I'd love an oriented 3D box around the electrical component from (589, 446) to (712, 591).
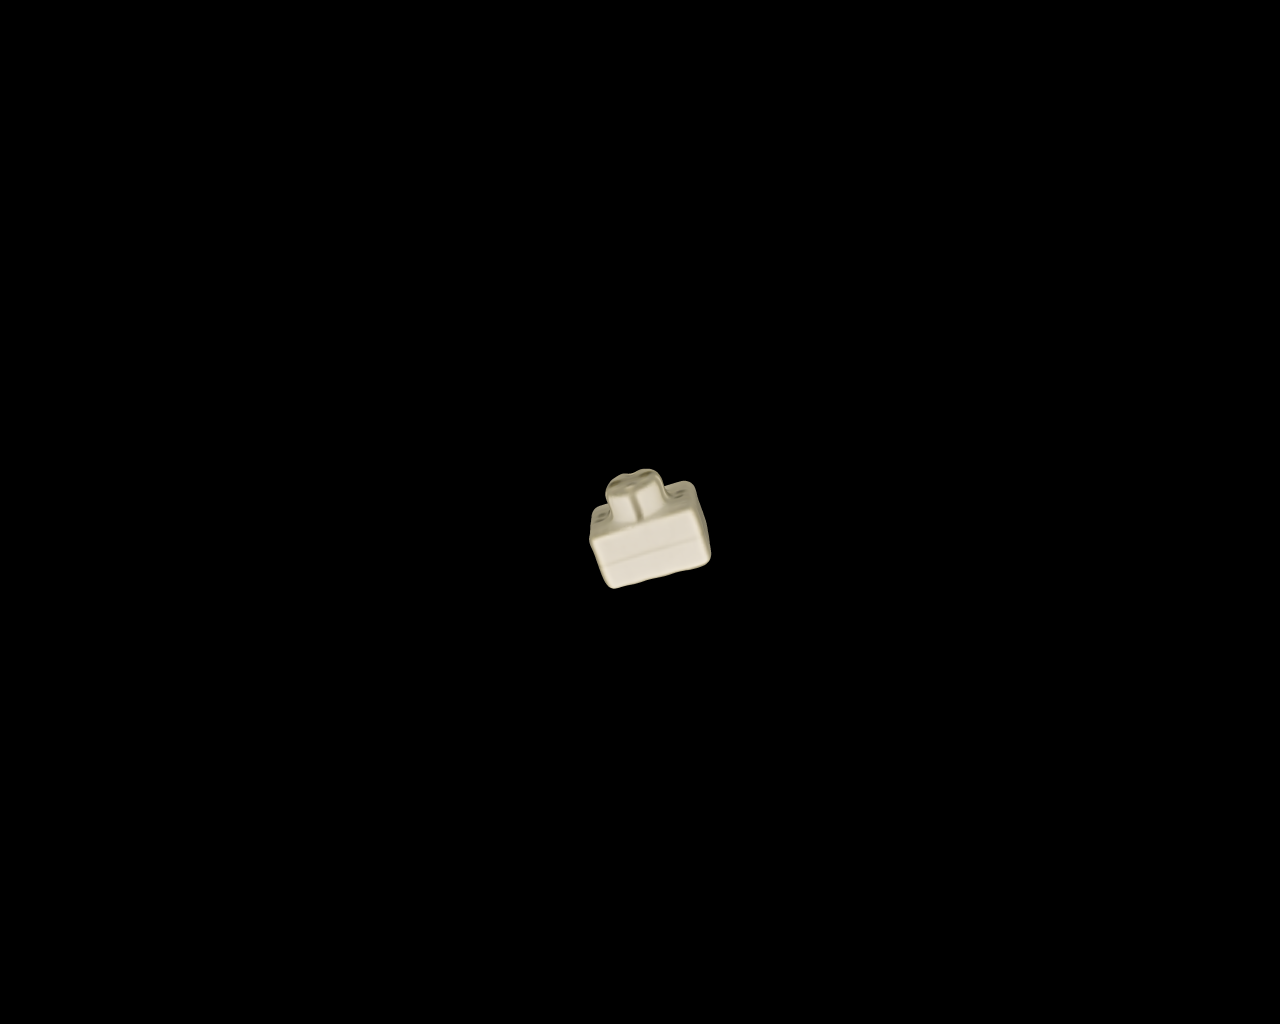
[{"bbox_3d":[0.001,-0.003,0.650,0.066,0.076,0.047,-17,22,7],"label":"electrical component"}]
